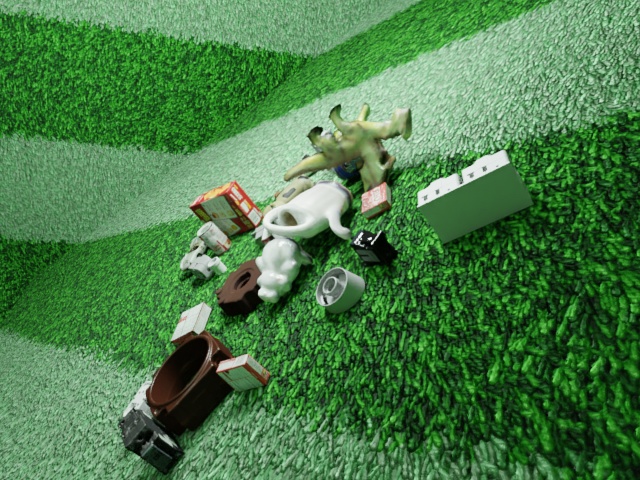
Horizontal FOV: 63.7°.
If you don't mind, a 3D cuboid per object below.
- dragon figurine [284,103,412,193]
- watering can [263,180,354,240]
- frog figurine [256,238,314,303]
[{"bbox_3d":[0.088,-0.221,1.395,0.404,0.122,0.246,-44,66,25],"label":"dragon figurine"},{"bbox_3d":[0.004,-0.067,1.326,0.348,0.102,0.228,8,36,45],"label":"watering can"},{"bbox_3d":[-0.110,0.073,1.279,0.138,0.120,0.162,16,46,38],"label":"frog figurine"}]
